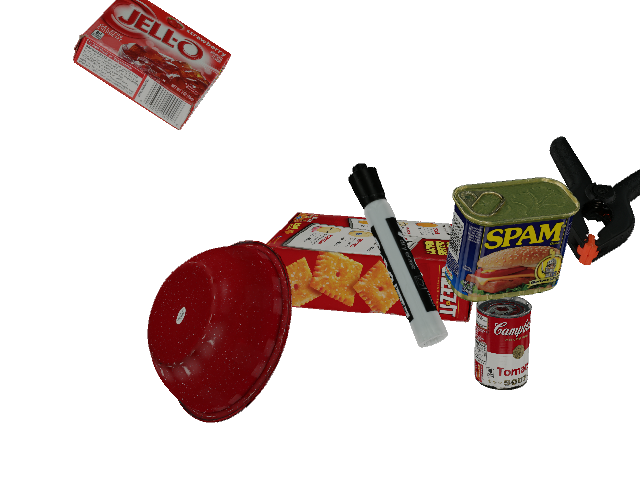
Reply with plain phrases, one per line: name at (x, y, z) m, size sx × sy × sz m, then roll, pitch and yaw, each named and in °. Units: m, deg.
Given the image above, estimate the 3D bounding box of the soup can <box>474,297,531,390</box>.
soup can at (0.228, 0.128, 1.337) m, size 0.068 × 0.102 × 0.068 m, roll -1°, pitch 19°, yaw 0°

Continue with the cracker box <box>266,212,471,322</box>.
cracker box at (0.059, 0.026, 1.133) m, size 0.214 × 0.072 × 0.164 m, roll 5°, pitch 15°, yaw 11°

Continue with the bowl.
bowl at (-0.097, 0.069, 0.899) m, size 0.055 × 0.162 × 0.162 m, roll 23°, pitch -15°, yaw -38°

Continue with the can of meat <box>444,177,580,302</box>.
can of meat at (0.157, 0.000, 0.895) m, size 0.102 × 0.084 × 0.057 m, roll -6°, pitch 36°, yaw -15°

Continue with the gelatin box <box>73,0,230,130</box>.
gelatin box at (-0.116, -0.128, 0.742) m, size 0.089 × 0.073 × 0.030 m, roll 33°, pitch -49°, yaw -7°

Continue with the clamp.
clamp at (0.279, -0.046, 1.109) m, size 0.120 × 0.039 × 0.171 m, roll 17°, pitch 45°, yaw 20°

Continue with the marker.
marker at (0.045, 0.006, 0.645) m, size 0.020 × 0.121 × 0.020 m, roll -19°, pitch -20°, yaw -7°
